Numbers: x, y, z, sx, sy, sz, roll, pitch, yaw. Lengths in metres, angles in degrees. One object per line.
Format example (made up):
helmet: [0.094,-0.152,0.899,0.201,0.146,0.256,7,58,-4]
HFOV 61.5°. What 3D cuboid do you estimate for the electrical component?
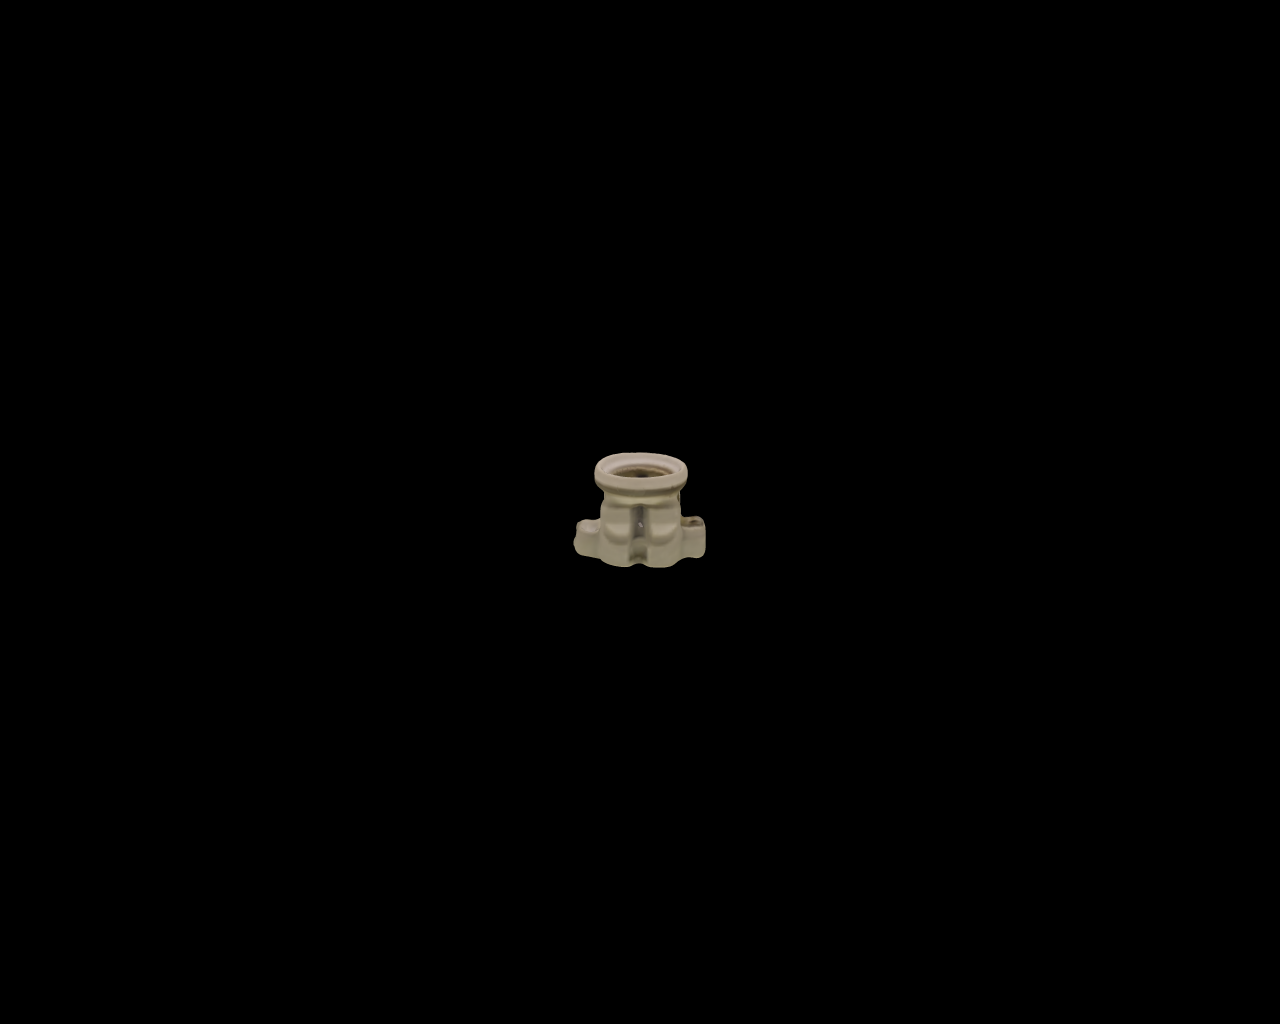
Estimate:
electrical component: [0.001,-0.003,0.650,0.078,0.056,0.058,1,20,2]
